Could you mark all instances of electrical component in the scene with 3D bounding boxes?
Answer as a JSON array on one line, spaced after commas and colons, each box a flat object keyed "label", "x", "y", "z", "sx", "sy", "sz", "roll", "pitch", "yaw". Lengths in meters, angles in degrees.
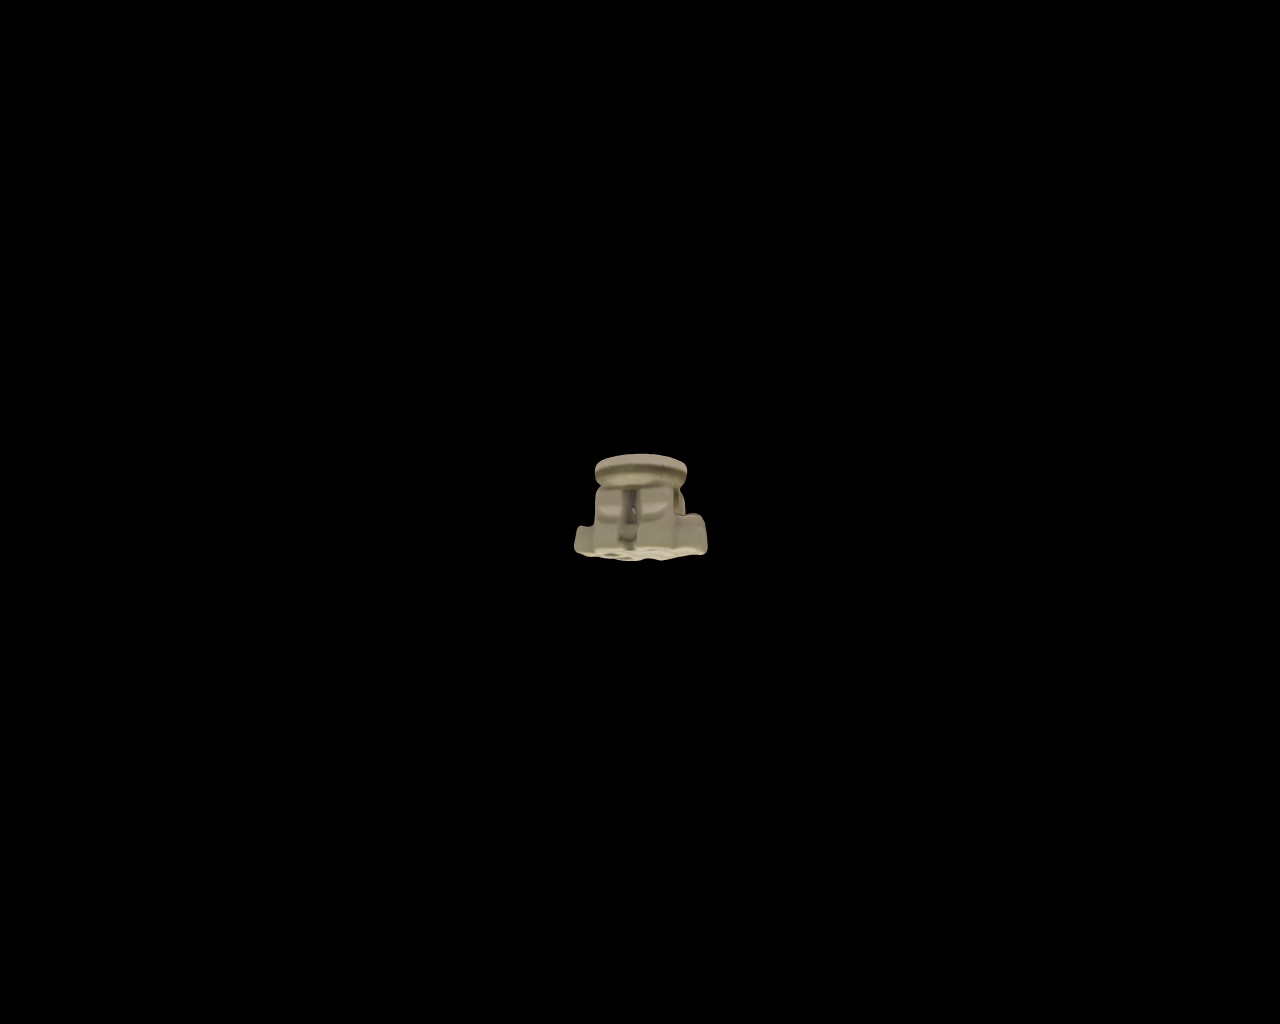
[{"label": "electrical component", "x": 0.001, "y": -0.003, "z": 0.650, "sx": 0.078, "sy": 0.057, "sz": 0.058, "roll": -3, "pitch": -11, "yaw": 16}]
